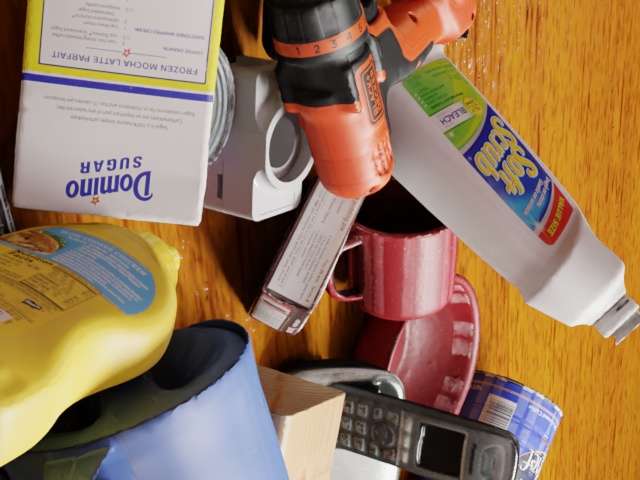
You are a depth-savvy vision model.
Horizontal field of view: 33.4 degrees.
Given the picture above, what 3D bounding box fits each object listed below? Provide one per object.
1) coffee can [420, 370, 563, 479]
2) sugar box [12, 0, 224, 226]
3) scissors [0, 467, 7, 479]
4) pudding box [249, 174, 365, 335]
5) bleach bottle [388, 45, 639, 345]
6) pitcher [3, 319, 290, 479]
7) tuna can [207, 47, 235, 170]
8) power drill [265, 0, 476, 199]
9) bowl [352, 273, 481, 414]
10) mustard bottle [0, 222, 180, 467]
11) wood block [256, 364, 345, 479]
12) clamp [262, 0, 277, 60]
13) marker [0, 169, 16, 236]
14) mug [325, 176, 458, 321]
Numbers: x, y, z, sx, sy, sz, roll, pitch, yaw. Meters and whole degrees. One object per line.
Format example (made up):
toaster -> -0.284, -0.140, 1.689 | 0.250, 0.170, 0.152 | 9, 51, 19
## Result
coffee can -> 0.158, 0.210, 1.017 | 0.140, 0.103, 0.102 | -63, 146, -18
sugar box -> -0.094, -0.100, 0.516 | 0.048, 0.093, 0.176 | -118, -144, -73
scissors -> -0.157, 0.159, 0.593 | 0.096, 0.016, 0.202 | -50, 139, -38
pudding box -> -0.005, 0.001, 0.704 | 0.090, 0.039, 0.113 | 118, -4, -73
bleach bottle -> 0.127, -0.031, 0.741 | 0.102, 0.251, 0.068 | -31, 162, -45
pitcher -> -0.066, 0.175, 0.539 | 0.149, 0.145, 0.243 | -28, 108, -33
tuna can -> -0.087, -0.075, 0.589 | 0.085, 0.034, 0.086 | -28, 125, -49
power drill -> 0.030, -0.145, 0.639 | 0.187, 0.057, 0.184 | -53, 140, -42
bowl -> 0.072, 0.100, 0.884 | 0.161, 0.055, 0.162 | -28, 125, -49
mustard bottle -> -0.121, 0.033, 0.481 | 0.191, 0.096, 0.058 | -31, 141, -61
wood block -> -0.057, 0.191, 0.680 | 0.090, 0.090, 0.206 | -5, 107, -66
clamp -> -0.005, -0.236, 0.646 | 0.164, 0.036, 0.210 | -53, 143, -37
marker -> -0.159, -0.007, 0.521 | 0.020, 0.020, 0.121 | -38, 133, -43
mug -> 0.051, 0.010, 0.794 | 0.117, 0.093, 0.081 | -22, 128, -28
